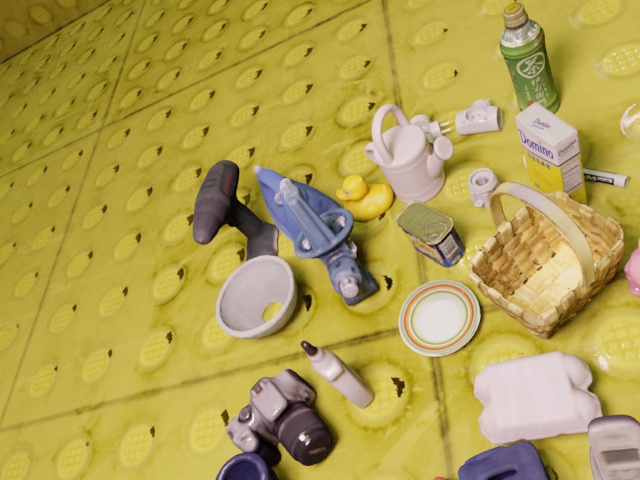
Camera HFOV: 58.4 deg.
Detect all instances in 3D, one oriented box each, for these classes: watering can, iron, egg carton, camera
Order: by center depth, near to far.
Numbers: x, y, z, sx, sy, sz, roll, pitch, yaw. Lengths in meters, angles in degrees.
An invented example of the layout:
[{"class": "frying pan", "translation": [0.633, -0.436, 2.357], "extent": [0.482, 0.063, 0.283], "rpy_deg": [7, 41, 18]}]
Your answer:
[{"class": "egg carton", "translation": [0.276, 0.204, 0.737], "extent": [0.150, 0.070, 0.107], "rpy_deg": [-18, 49, 21]}, {"class": "camera", "translation": [-0.057, 0.285, 0.871], "extent": [0.143, 0.101, 0.136], "rpy_deg": [-47, 45, -7]}, {"class": "watering can", "translation": [0.152, -0.159, 1.011], "extent": [0.172, 0.195, 0.101], "rpy_deg": [-10, 52, 27]}, {"class": "iron", "translation": [-0.071, -0.092, 1.143], "extent": [0.119, 0.142, 0.257], "rpy_deg": [-46, 45, -6]}]

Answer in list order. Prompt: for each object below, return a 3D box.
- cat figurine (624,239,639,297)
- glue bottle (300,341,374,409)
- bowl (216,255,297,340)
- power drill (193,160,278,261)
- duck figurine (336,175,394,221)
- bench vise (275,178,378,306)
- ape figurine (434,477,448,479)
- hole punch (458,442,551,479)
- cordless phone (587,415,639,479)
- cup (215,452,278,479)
[{"class": "cat figurine", "translation": [0.435, 0.021, 0.740], "extent": [0.067, 0.118, 0.128], "rpy_deg": [8, 62, 37]}, {"class": "glue bottle", "translation": [0.018, 0.190, 0.844], "extent": [0.037, 0.174, 0.077], "rpy_deg": [-46, 45, -6]}, {"class": "bowl", "translation": [-0.104, 0.116, 1.051], "extent": [0.167, 0.075, 0.167], "rpy_deg": [-17, 49, 21]}, {"class": "power drill", "translation": [-0.165, -0.038, 1.114], "extent": [0.075, 0.209, 0.229], "rpy_deg": [-21, 48, 19]}, {"class": "duck figurine", "translation": [0.081, -0.089, 1.081], "extent": [0.104, 0.086, 0.077], "rpy_deg": [-17, 49, 22]}, {"class": "bench vise", "translation": [0.017, -0.005, 0.961], "extent": [0.121, 0.220, 0.206], "rpy_deg": [-45, 45, -5]}, {"class": "ape figurine", "translation": [0.142, 0.334, 0.708], "extent": [0.078, 0.092, 0.076], "rpy_deg": [-46, 45, -6]}, {"class": "hole punch", "translation": [0.221, 0.298, 0.685], "extent": [0.108, 0.091, 0.101], "rpy_deg": [-27, 46, 13]}, {"class": "cordless phone", "translation": [0.353, 0.223, 0.589], "extent": [0.147, 0.186, 0.094], "rpy_deg": [-18, 49, 21]}, {"class": "cup", "translation": [-0.104, 0.372, 0.838], "extent": [0.117, 0.095, 0.091], "rpy_deg": [-22, 47, 18]}]
